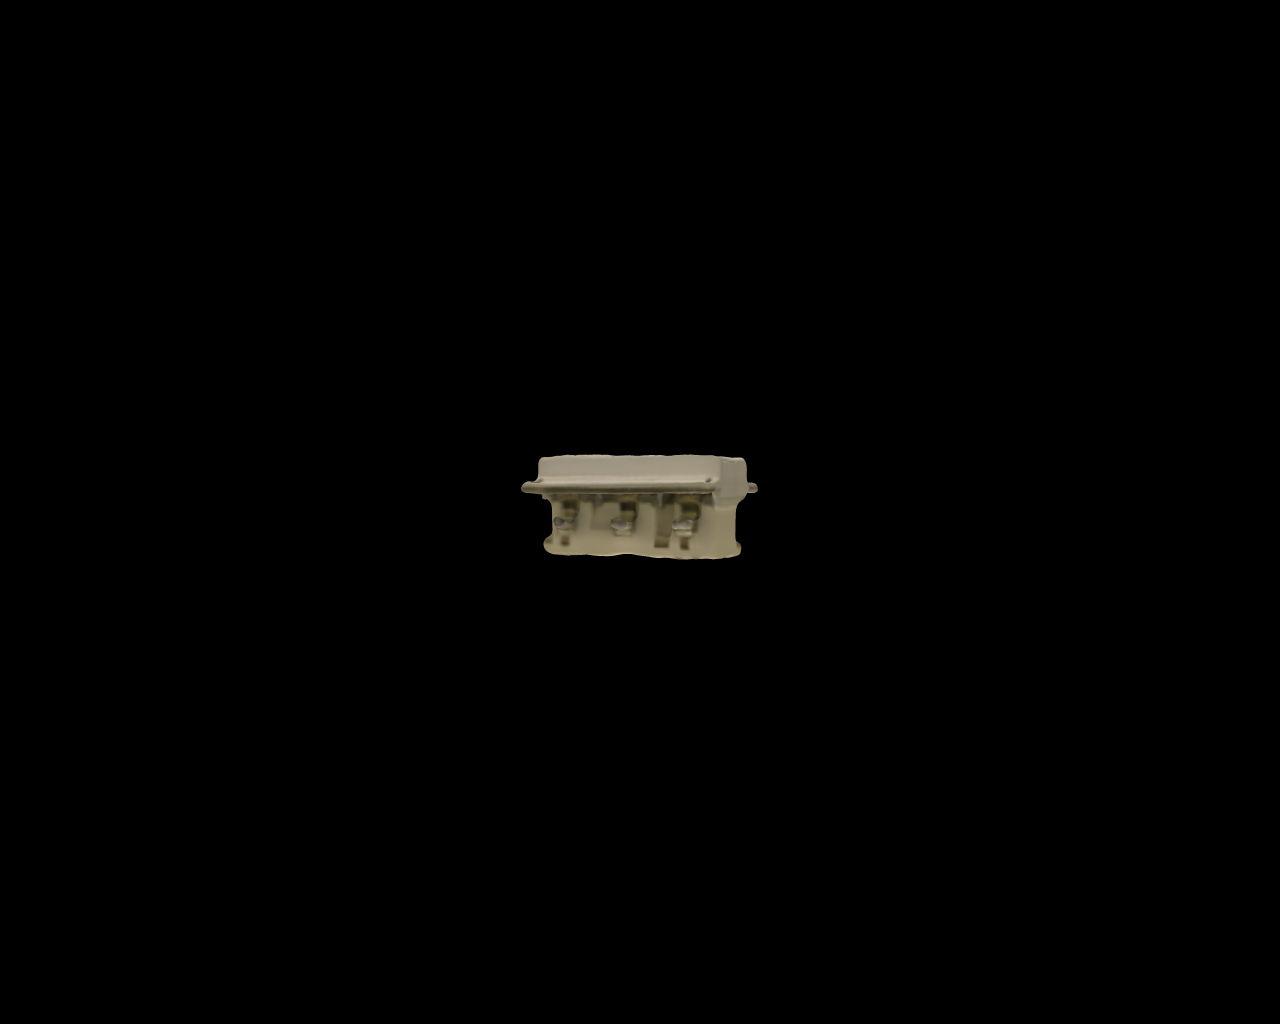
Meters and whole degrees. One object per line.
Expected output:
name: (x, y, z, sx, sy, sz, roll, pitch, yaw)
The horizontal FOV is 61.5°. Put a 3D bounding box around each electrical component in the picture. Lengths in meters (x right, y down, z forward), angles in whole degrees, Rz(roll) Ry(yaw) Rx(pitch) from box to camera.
electrical component: (0.001, -0.003, 0.650, 0.121, 0.063, 0.079, 2, 4, 27)
